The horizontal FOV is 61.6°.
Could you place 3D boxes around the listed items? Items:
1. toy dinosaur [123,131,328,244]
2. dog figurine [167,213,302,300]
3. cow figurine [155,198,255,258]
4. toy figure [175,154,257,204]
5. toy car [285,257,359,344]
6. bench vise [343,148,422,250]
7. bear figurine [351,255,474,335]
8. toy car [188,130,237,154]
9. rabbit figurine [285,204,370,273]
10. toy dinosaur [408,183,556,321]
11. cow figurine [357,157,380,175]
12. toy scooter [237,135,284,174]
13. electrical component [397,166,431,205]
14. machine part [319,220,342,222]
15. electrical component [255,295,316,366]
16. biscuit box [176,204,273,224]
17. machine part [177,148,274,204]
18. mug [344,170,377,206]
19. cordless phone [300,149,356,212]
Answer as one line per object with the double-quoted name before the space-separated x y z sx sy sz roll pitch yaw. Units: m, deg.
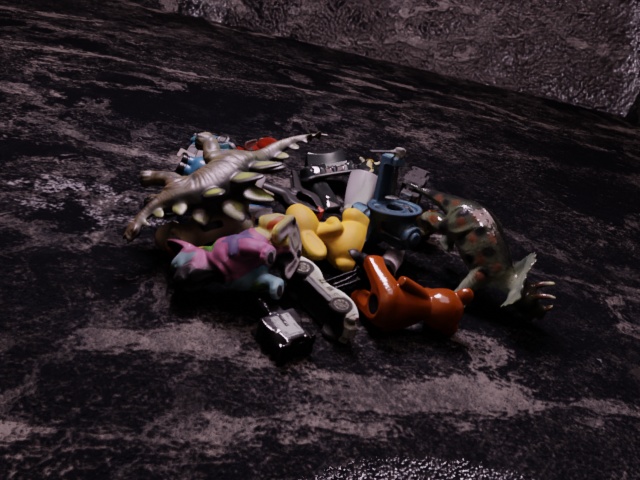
"toy dinosaur" -0.179 -0.125 1.051 0.199 0.104 0.471 27 52 28
"dog figurine" -0.161 0.025 0.965 0.219 0.108 0.191 4 38 20
"cow figurine" -0.223 -0.014 1.048 0.195 0.085 0.127 -10 31 -5
"toy figure" -0.226 -0.129 1.179 0.180 0.082 0.089 24 18 -16
"toy car" 0.001 0.107 0.986 0.056 0.073 0.202 -14 42 -38
"bench vise" 0.143 -0.090 1.190 0.129 0.240 0.224 -5 24 -27
"bear figurine" 0.178 0.110 1.019 0.196 0.120 0.132 2 30 -24
"toy car" -0.278 -0.205 1.338 0.162 0.109 0.103 24 49 30
"rabbit figurine" -0.002 -0.003 1.122 0.173 0.122 0.162 32 51 -11
"toy dinosaur" 0.331 0.003 1.133 0.131 0.192 0.405 -8 67 -52
"cow figurine" 0.129 -0.187 1.489 0.068 0.098 0.167 9 32 2
"toy scooter" -0.160 -0.220 1.436 0.184 0.075 0.135 -21 46 -40
"electrical component" 0.237 -0.119 1.412 0.058 0.114 0.134 22 30 14
"machine part" -0.006 -0.025 1.230 0.139 0.039 0.084 1 33 -21
"electrical component" -0.070 0.149 0.912 0.075 0.047 0.119 -14 41 -40
"biscuit box" -0.202 -0.043 1.147 0.203 0.062 0.059 6 33 -15
"machine part" -0.218 -0.152 1.262 0.243 0.079 0.079 26 30 -12
"mug" 0.097 -0.109 1.358 0.081 0.109 0.107 22 74 -1
"cordless phone" 0.039 -0.149 1.410 0.147 0.088 0.184 -10 49 -20
